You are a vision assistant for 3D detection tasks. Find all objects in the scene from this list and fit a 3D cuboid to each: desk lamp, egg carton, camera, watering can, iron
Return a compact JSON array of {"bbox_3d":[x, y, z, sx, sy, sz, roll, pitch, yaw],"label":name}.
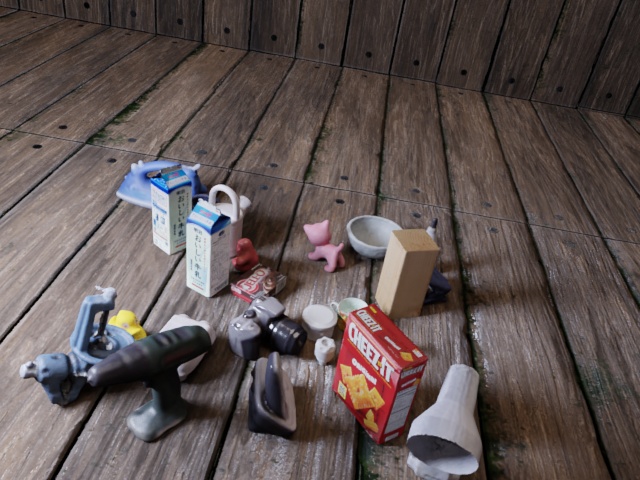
[{"bbox_3d":[0.221,0.336,1.010,0.117,0.213,0.203,18,35,13],"label":"desk lamp"},{"bbox_3d":[-0.286,0.220,1.184,0.107,0.069,0.150,16,34,9],"label":"egg carton"},{"bbox_3d":[-0.105,0.194,1.240,0.136,0.101,0.143,27,38,24],"label":"camera"},{"bbox_3d":[-0.248,-0.060,1.495,0.101,0.194,0.173,13,34,6],"label":"watering can"},{"bbox_3d":[-0.461,-0.171,1.653,0.258,0.141,0.118,7,34,-4],"label":"iron"}]

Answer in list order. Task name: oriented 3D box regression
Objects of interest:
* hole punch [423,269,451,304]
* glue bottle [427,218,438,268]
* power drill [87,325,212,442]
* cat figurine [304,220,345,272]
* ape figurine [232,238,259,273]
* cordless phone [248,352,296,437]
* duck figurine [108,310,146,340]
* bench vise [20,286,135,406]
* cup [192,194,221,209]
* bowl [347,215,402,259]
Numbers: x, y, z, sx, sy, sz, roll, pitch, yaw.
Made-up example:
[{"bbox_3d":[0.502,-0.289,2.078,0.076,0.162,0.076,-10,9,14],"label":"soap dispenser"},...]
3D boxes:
[{"bbox_3d":[0.281,0.101,1.483,0.101,0.091,0.108,-6,37,-22],"label":"hole punch"},{"bbox_3d":[0.288,0.014,1.539,0.078,0.173,0.037,4,34,-8],"label":"glue bottle"},{"bbox_3d":[-0.294,0.251,1.010,0.075,0.208,0.230,31,39,28],"label":"power drill"},{"bbox_3d":[0.014,0.005,1.533,0.127,0.118,0.067,33,40,30],"label":"cat figurine"},{"bbox_3d":[-0.192,0.035,1.461,0.076,0.092,0.078,16,34,10],"label":"ape figurine"},{"bbox_3d":[-0.084,0.260,1.071,0.094,0.185,0.147,1,35,-12],"label":"cordless phone"},{"bbox_3d":[-0.404,0.183,1.194,0.104,0.086,0.078,33,40,31],"label":"duck figurine"},{"bbox_3d":[-0.428,0.197,1.047,0.121,0.220,0.208,29,38,26],"label":"bench vise"},{"bbox_3d":[-0.332,-0.065,1.570,0.118,0.095,0.091,-7,37,-23],"label":"cup"},{"bbox_3d":[0.152,0.004,1.609,0.167,0.075,0.167,7,34,-4],"label":"bowl"}]
